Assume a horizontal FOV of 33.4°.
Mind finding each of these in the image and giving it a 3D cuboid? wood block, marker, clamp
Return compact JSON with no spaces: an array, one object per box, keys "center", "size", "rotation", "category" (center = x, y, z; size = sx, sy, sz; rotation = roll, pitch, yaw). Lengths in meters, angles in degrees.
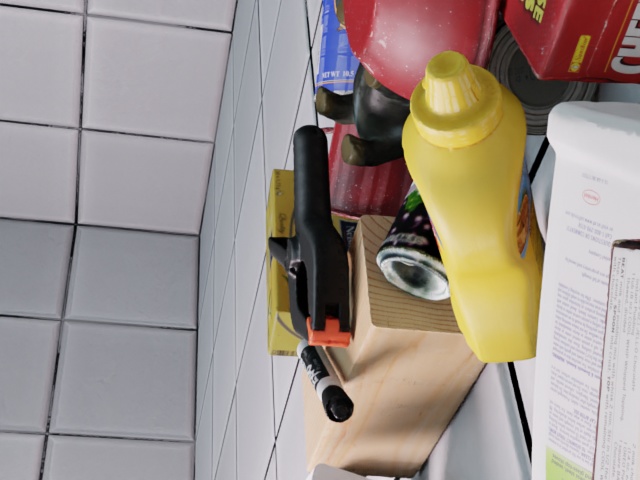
[{"center":[0.051,0.083,0.762],"size":[0.206,0.090,0.091],"rotation":[109,163,-50],"category":"wood block"},{"center":[0.003,0.093,0.715],"size":[0.121,0.020,0.020],"rotation":[-127,43,-74],"category":"marker"},{"center":[-0.005,0.001,0.744],"size":[0.171,0.039,0.120],"rotation":[-113,25,-55],"category":"clamp"}]

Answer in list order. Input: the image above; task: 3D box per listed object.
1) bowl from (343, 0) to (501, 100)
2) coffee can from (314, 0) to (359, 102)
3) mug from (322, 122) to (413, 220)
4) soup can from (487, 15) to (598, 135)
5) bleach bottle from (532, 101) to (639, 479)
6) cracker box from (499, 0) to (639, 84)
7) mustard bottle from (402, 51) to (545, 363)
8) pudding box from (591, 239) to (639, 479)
[{"center":[0.047,-0.145,0.578],"size":[0.162,0.055,0.162],"rotation":[178,90,-80],"category":"bowl"},{"center":[0.051,-0.177,0.852],"size":[0.103,0.102,0.140],"rotation":[-175,90,-80],"category":"coffee can"},{"center":[0.035,-0.059,0.870],"size":[0.093,0.117,0.081],"rotation":[0,-78,-67],"category":"mug"},{"center":[0.107,-0.096,0.604],"size":[0.102,0.068,0.068],"rotation":[-135,51,-76],"category":"soup can"},{"center":[0.121,0.078,0.414],"size":[0.103,0.067,0.251],"rotation":[27,115,53],"category":"bleach bottle"},{"center":[0.126,-0.199,0.513],"size":[0.214,0.072,0.164],"rotation":[-104,20,-49],"category":"cracker box"},{"center":[0.080,-0.022,0.532],"size":[0.191,0.058,0.096],"rotation":[65,-156,-52],"category":"mustard bottle"},{"center":[0.132,0.058,0.326],"size":[0.039,0.090,0.113],"rotation":[180,94,-79],"category":"pudding box"}]
